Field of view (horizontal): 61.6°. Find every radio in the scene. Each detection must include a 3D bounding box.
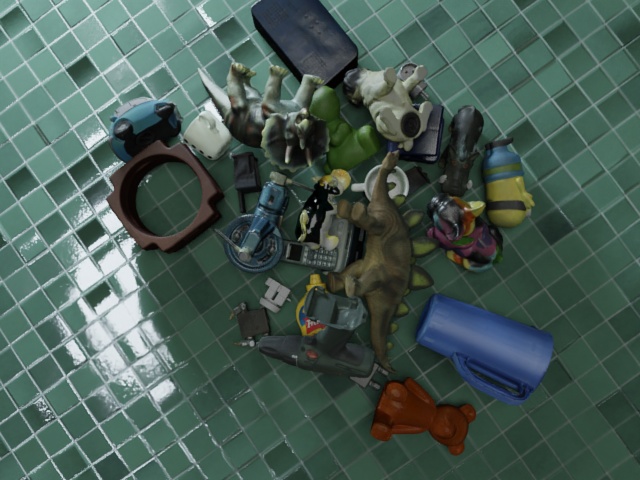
[{"bbox_3d":[-0.029,-0.426,1.136,0.131,0.073,0.229,-39,88,-1],"label":"radio"}]

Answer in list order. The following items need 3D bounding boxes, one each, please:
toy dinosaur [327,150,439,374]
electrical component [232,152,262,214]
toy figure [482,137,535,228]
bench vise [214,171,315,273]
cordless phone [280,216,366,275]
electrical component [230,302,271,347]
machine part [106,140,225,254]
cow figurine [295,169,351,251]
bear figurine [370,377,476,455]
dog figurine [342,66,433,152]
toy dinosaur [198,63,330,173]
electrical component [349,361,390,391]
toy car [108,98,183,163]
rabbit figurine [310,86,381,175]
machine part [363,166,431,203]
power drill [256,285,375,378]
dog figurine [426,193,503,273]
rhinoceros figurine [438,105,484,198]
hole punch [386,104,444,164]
[{"bbox_3d":[0.123,0.061,1.022,0.198,0.105,0.470,-4,113,-24],"label":"toy dinosaur"},{"bbox_3d":[-0.151,-0.119,1.123,0.048,0.075,0.119,-8,83,3],"label":"electrical component"},{"bbox_3d":[0.374,-0.115,1.099,0.089,0.082,0.180,-14,91,13],"label":"toy figure"},{"bbox_3d":[-0.115,-0.021,1.045,0.129,0.241,0.223,33,104,-4],"label":"bench vise"},{"bbox_3d":[-0.002,-0.004,1.115,0.184,0.088,0.146,9,88,20],"label":"cordless phone"},{"bbox_3d":[-0.145,0.178,1.122,0.078,0.045,0.102,-7,87,3],"label":"electrical component"},{"bbox_3d":[-0.319,-0.088,1.124,0.201,0.087,0.201,-38,88,1],"label":"machine part"},{"bbox_3d":[0.002,-0.067,1.037,0.068,0.098,0.167,11,82,38],"label":"cow figurine"},{"bbox_3d":[0.208,0.355,1.059,0.196,0.132,0.120,24,92,9],"label":"bear figurine"},{"bbox_3d":[0.121,-0.267,1.087,0.121,0.191,0.172,0,98,-29],"label":"dog figurine"},{"bbox_3d":[-0.120,-0.246,1.074,0.405,0.131,0.192,18,100,42],"label":"toy dinosaur"},{"bbox_3d":[0.093,0.270,1.118,0.094,0.021,0.063,31,89,5],"label":"electrical component"},{"bbox_3d":[-0.378,-0.246,1.129,0.162,0.109,0.103,-37,69,-8],"label":"toy car"},{"bbox_3d":[0.026,-0.224,1.104,0.159,0.121,0.170,-29,99,21],"label":"rabbit figurine"},{"bbox_3d":[0.161,-0.110,1.128,0.139,0.039,0.084,-26,81,2],"label":"machine part"},{"bbox_3d":[-0.004,0.178,0.991,0.232,0.086,0.207,15,132,4],"label":"power drill"},{"bbox_3d":[0.283,-0.014,1.028,0.191,0.219,0.108,41,93,5],"label":"dog figurine"},{"bbox_3d":[0.290,-0.176,1.090,0.073,0.112,0.190,17,80,1],"label":"rhinoceros figurine"},{"bbox_3d":[0.198,-0.221,1.109,0.116,0.092,0.142,8,91,7],"label":"hole punch"}]
